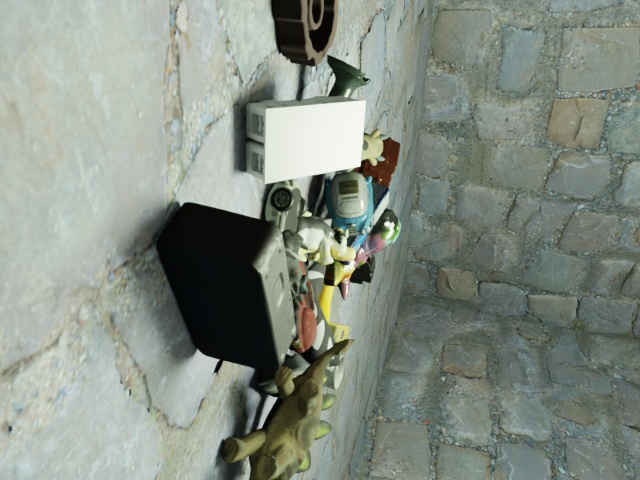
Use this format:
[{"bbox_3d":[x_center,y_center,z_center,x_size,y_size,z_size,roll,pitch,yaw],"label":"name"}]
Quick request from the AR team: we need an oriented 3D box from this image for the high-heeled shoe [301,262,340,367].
[{"bbox_3d":[0.011,0.147,1.132,0.086,0.145,0.249,104,12,-51],"label":"high-heeled shoe"}]

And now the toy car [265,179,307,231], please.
[{"bbox_3d":[-0.069,-0.007,0.917,0.073,0.056,0.201,19,80,-69],"label":"toy car"}]

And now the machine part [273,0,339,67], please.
[{"bbox_3d":[-0.021,-0.370,0.854,0.179,0.056,0.179,10,90,-74],"label":"machine part"}]

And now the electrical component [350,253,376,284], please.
[{"bbox_3d":[0.092,0.064,1.463,0.134,0.115,0.058,82,25,-46],"label":"electrical component"}]

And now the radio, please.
[{"bbox_3d":[-0.106,0.067,0.669,0.229,0.131,0.073,84,23,-46],"label":"radio"}]

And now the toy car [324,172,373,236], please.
[{"bbox_3d":[0.060,-0.090,1.155,0.102,0.109,0.162,79,8,-58],"label":"toy car"}]

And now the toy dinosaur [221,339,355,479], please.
[{"bbox_3d":[-0.070,0.371,0.953,0.471,0.105,0.198,-55,148,-1],"label":"toy dinosaur"}]

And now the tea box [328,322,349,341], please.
[{"bbox_3d":[0.006,0.226,1.276,0.169,0.098,0.068,38,64,-76],"label":"tea box"}]

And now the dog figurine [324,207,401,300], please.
[{"bbox_3d":[0.089,0.032,1.285,0.108,0.192,0.219,59,39,-50],"label":"dog figurine"}]

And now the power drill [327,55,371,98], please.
[{"bbox_3d":[0.009,-0.211,0.946,0.232,0.086,0.207,-30,142,-72],"label":"power drill"}]

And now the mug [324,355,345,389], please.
[{"bbox_3d":[-0.006,0.299,1.263,0.109,0.107,0.081,50,51,-67],"label":"mug"}]

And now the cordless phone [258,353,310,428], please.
[{"bbox_3d":[-0.086,0.308,1.031,0.184,0.089,0.146,-62,161,-19],"label":"cordless phone"}]

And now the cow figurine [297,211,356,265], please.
[{"bbox_3d":[-0.002,-0.003,1.017,0.167,0.068,0.098,3,89,-39],"label":"cow figurine"}]

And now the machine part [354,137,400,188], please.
[{"bbox_3d":[0.130,-0.159,1.400,0.201,0.087,0.200,-74,-174,-52],"label":"machine part"}]

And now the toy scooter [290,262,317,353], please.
[{"bbox_3d":[-0.049,0.116,1.005,0.135,0.075,0.184,62,24,-74],"label":"toy scooter"}]

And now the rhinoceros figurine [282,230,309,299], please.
[{"bbox_3d":[-0.076,0.074,0.837,0.073,0.112,0.190,-29,136,-69],"label":"rhinoceros figurine"}]

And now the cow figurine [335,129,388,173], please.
[{"bbox_3d":[0.073,-0.202,1.185,0.195,0.127,0.085,-46,147,-61],"label":"cow figurine"}]

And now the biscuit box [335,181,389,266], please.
[{"bbox_3d":[0.085,-0.041,1.219,0.202,0.063,0.059,-55,157,-24],"label":"biscuit box"}]
